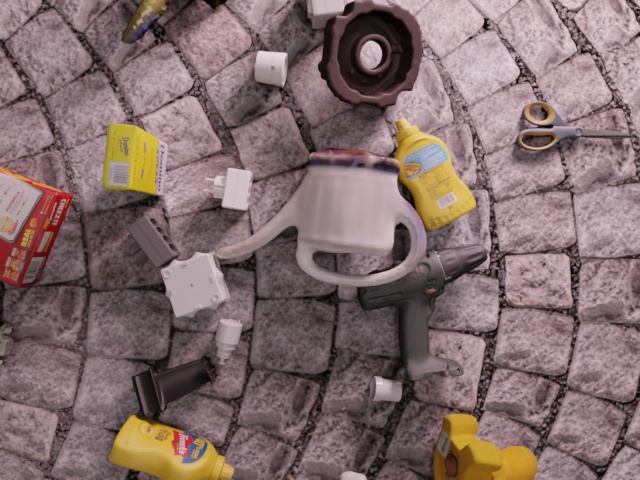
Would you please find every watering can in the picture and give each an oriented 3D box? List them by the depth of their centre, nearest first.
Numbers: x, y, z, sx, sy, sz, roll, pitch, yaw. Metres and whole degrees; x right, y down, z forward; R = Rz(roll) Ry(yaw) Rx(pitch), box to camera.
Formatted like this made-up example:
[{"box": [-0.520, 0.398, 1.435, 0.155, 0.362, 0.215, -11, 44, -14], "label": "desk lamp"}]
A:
[{"box": [0.003, -0.043, 0.847, 0.348, 0.104, 0.225, 6, 87, 9], "label": "watering can"}]

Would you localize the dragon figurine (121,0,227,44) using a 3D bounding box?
[{"box": [-0.222, -0.527, 0.856, 0.412, 0.121, 0.244, -38, 79, -6], "label": "dragon figurine"}]

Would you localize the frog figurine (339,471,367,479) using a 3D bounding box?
[{"box": [0.043, 0.478, 0.855, 0.137, 0.120, 0.163, -12, 55, 6], "label": "frog figurine"}]
